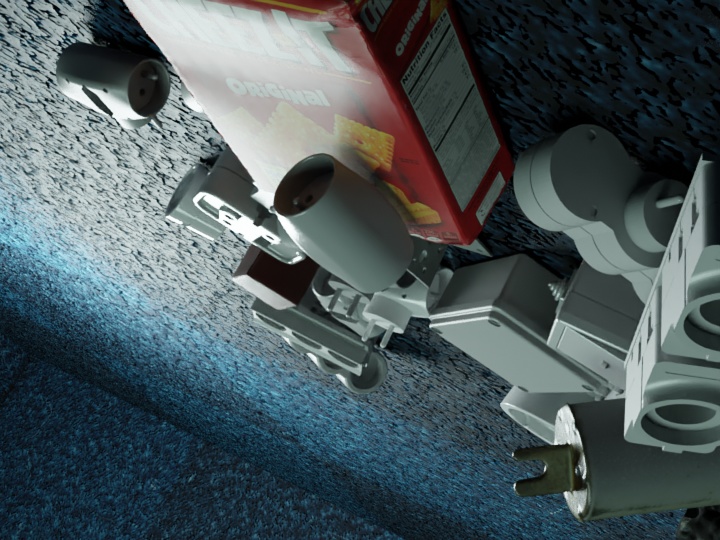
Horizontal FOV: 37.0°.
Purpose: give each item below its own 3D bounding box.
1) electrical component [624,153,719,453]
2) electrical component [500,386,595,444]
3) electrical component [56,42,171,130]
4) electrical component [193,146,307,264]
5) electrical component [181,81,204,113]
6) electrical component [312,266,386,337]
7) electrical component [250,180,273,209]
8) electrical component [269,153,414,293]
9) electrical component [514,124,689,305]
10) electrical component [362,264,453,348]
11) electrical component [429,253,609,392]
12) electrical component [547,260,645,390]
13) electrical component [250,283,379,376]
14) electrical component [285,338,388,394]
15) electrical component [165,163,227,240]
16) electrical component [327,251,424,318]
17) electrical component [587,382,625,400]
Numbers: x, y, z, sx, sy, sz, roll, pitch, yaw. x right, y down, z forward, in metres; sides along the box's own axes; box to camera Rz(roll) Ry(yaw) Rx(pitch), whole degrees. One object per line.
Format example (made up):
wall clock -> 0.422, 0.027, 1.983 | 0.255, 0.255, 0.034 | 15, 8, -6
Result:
electrical component -> 0.201, 0.032, 0.534 | 0.105, 0.060, 0.186 | 8, 145, 6
electrical component -> 0.182, 0.117, 0.920 | 0.108, 0.060, 0.108 | 31, 170, 6
electrical component -> -0.176, -0.133, 0.811 | 0.077, 0.043, 0.079 | 18, 160, 31
electrical component -> -0.073, -0.056, 0.839 | 0.095, 0.059, 0.054 | 33, 162, -13
electrical component -> -0.108, -0.125, 0.741 | 0.035, 0.035, 0.061 | 36, 164, -23
electrical component -> 0.008, 0.028, 0.978 | 0.079, 0.043, 0.077 | 14, 157, 42
electrical component -> -0.038, -0.068, 0.765 | 0.056, 0.050, 0.089 | 35, 162, -17
electrical component -> -0.021, -0.027, 0.616 | 0.079, 0.043, 0.077 | 8, 153, 46
electrical component -> 0.155, -0.027, 0.574 | 0.138, 0.052, 0.074 | 34, 162, -16
electrical component -> 0.027, 0.025, 0.878 | 0.077, 0.079, 0.043 | 17, 164, 34
electrical component -> 0.125, 0.043, 0.811 | 0.109, 0.056, 0.109 | 34, 162, -16
electrical component -> 0.167, 0.037, 0.721 | 0.096, 0.061, 0.061 | 25, 163, 12
electrical component -> -0.039, 0.045, 1.066 | 0.121, 0.063, 0.078 | 27, 163, 8
electrical component -> -0.036, 0.076, 1.172 | 0.138, 0.052, 0.074 | 39, 179, -30
electrical component -> -0.136, -0.058, 0.943 | 0.047, 0.055, 0.055 | 31, 163, -20
electrical component -> 0.000, 0.000, 0.848 | 0.077, 0.079, 0.044 | 17, 163, 34
electrical component -> 0.216, 0.097, 0.811 | 0.079, 0.063, 0.121 | 29, 163, 0
